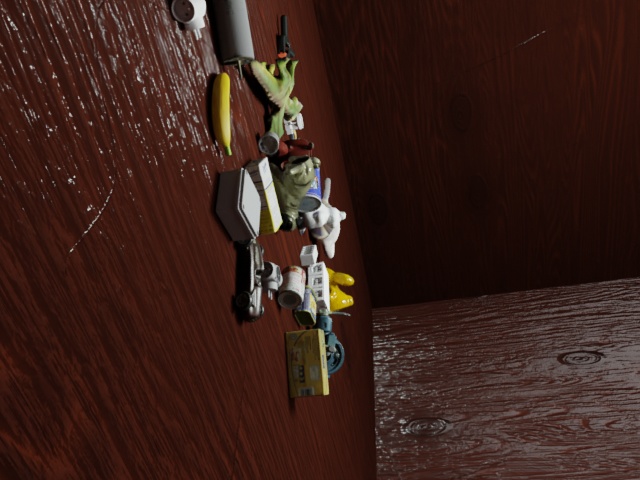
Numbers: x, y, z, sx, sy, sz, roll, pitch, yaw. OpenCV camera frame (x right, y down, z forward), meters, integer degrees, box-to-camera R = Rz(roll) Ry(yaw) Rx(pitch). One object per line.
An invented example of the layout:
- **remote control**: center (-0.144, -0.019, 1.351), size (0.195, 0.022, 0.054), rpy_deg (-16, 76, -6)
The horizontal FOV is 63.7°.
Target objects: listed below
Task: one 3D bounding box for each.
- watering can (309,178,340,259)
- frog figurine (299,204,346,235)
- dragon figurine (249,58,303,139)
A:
- **watering can**: center (0.018, -0.104, 2.029), size (0.222, 0.104, 0.352), rpy_deg (47, 37, -73)
- **frog figurine**: center (0.005, -0.090, 1.782), size (0.139, 0.159, 0.121), rpy_deg (-66, 145, -73)
- **dragon figurine**: center (-0.128, -0.397, 1.486), size (0.416, 0.122, 0.239), rpy_deg (-50, 139, -67)
